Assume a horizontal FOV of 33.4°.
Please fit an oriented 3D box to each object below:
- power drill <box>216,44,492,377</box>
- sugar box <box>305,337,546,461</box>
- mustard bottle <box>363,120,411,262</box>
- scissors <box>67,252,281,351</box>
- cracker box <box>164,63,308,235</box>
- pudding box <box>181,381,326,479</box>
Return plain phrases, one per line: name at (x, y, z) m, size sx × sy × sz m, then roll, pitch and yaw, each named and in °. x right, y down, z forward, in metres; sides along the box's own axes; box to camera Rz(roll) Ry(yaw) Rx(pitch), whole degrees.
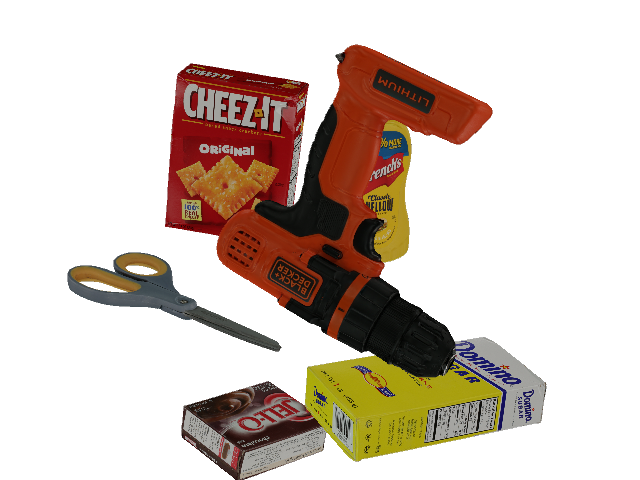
power drill at (0.040, -0.021, 0.715) m, size 0.184 × 0.188 × 0.057 m, roll 30°, pitch 11°, yaw 14°
sugar box at (0.086, 0.126, 0.876) m, size 0.176 × 0.048 × 0.093 m, roll -10°, pitch 25°, yaw -24°
mustard bottle at (0.047, -0.073, 1.072) m, size 0.096 × 0.192 × 0.058 m, roll -9°, pitch 19°, yaw -30°
scissors at (-0.111, 0.046, 0.884) m, size 0.202 × 0.016 × 0.096 m, roll 13°, pitch 25°, yaw 15°
cracker box at (-0.112, -0.111, 1.405) m, size 0.164 × 0.214 × 0.072 m, roll 10°, pitch 23°, yaw 6°
pudding box at (-0.062, 0.180, 1.017) m, size 0.113 × 0.039 × 0.090 m, roll -13°, pitch 29°, yaw -43°
